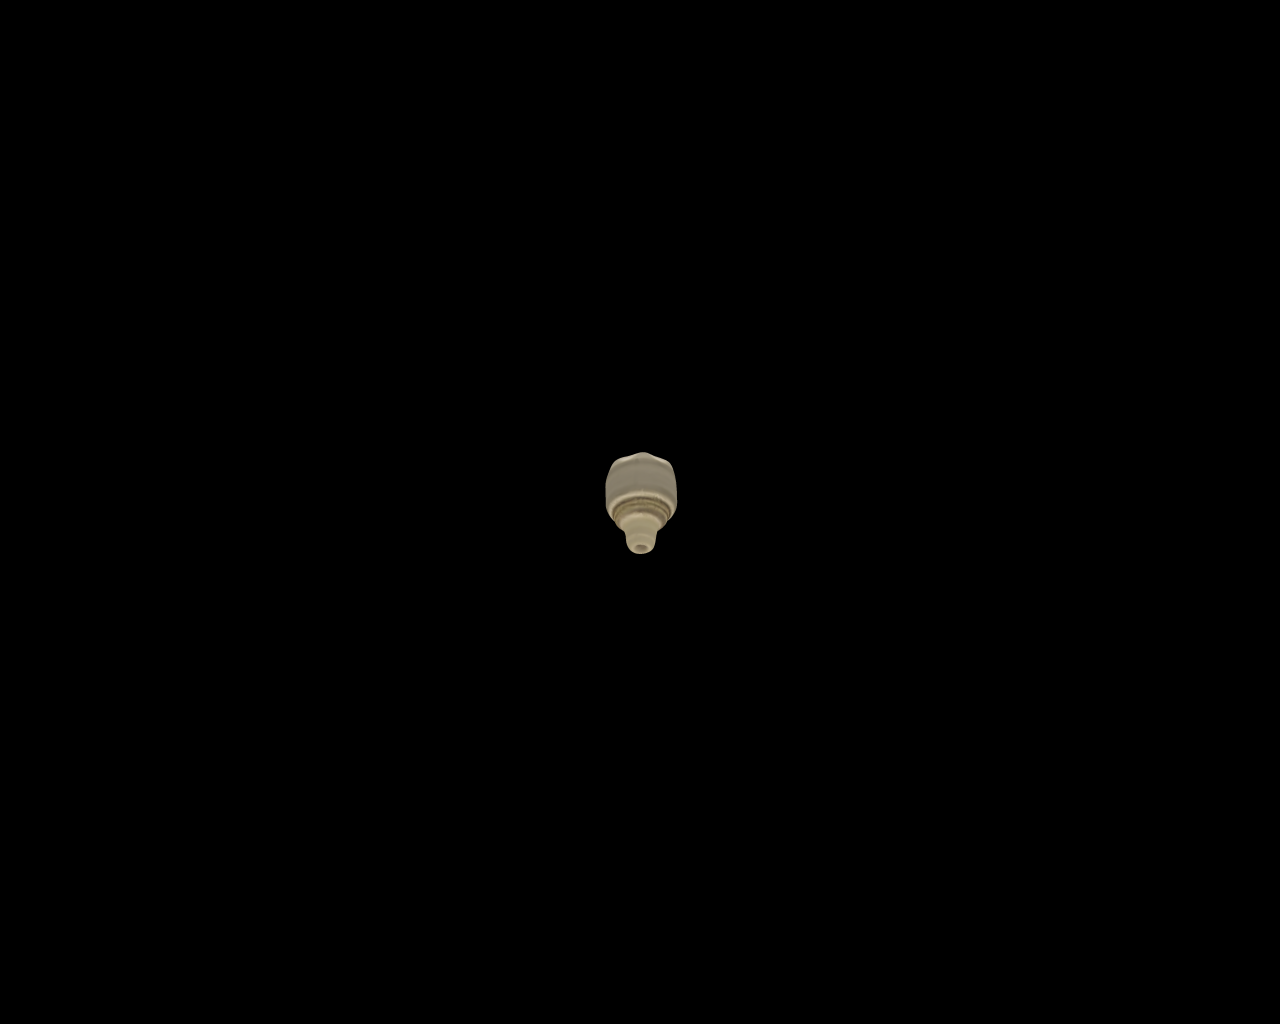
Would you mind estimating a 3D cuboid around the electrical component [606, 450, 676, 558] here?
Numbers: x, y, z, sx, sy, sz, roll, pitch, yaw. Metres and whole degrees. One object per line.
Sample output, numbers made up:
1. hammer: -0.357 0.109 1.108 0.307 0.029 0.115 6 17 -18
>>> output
1. electrical component: 0.001 -0.003 0.650 0.043 0.062 0.043 0 -35 0
